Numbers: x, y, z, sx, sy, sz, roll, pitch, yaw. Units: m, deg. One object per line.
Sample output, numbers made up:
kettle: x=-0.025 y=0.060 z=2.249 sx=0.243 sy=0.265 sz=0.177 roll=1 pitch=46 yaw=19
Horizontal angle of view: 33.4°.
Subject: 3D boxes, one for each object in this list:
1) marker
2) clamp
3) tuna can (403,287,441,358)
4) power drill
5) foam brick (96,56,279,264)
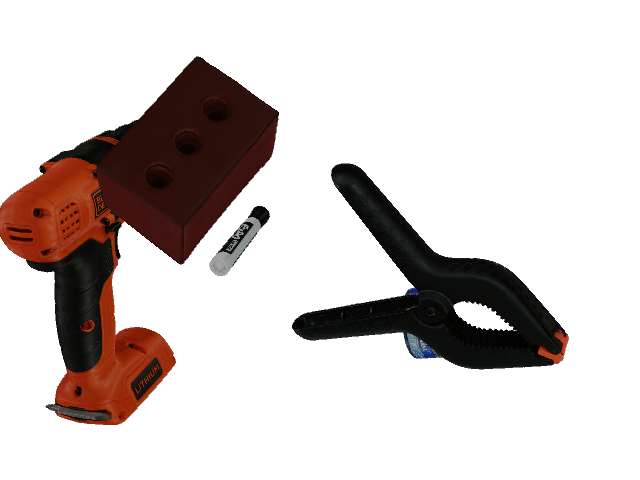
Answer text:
marker: x=-0.075 y=-0.002 z=1.026 sx=0.020 sy=0.020 sz=0.121 roll=0 pitch=26 yaw=19
clamp: x=0.083 y=0.034 z=0.790 sx=0.210 sy=0.165 sz=0.036 roll=16 pitch=37 yaw=14
tuna can: x=0.125 y=0.097 z=1.262 sx=0.034 sy=0.086 sz=0.086 roll=-6 pitch=-2 yaw=23
power drill: x=-0.150 y=0.020 z=0.757 sx=0.057 sy=0.188 sz=0.184 roll=4 pitch=25 yaw=22
foam brick: x=-0.065 y=-0.039 z=0.524 sx=0.053 sy=0.078 sz=0.051 roll=35 pitch=-19 yaw=6
